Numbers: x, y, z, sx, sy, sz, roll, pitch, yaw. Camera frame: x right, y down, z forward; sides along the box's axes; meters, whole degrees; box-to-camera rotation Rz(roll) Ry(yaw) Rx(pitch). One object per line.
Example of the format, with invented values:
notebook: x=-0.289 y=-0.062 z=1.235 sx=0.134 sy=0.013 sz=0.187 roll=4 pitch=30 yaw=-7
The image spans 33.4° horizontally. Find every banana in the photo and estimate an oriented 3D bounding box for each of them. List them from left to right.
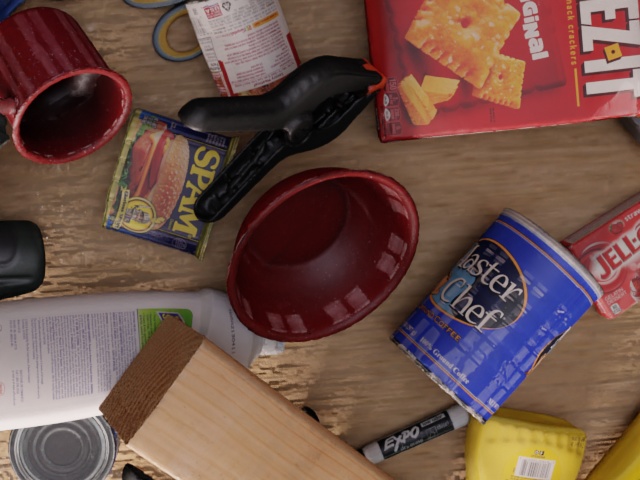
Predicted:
banana: x=0.281 y=0.148 z=0.892 sx=0.069 sy=0.037 sz=0.198 roll=28 pitch=98 yaw=-46

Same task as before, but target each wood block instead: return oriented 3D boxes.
wood block: x=-0.049 y=0.155 z=0.790 sx=0.206 sy=0.091 sz=0.090 roll=40 pitch=80 yaw=-23

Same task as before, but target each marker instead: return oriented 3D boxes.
marker: x=0.067 y=0.168 z=0.890 sx=0.121 sy=0.020 sz=0.020 roll=-23 pitch=98 yaw=-3

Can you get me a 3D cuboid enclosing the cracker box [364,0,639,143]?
cracker box: x=0.143 y=-0.165 z=0.818 sx=0.214 sy=0.072 sz=0.164 roll=-5 pitch=96 yaw=9

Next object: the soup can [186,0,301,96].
soup can: x=-0.054 y=-0.147 z=0.811 sx=0.068 sy=0.068 sz=0.102 roll=-22 pitch=110 yaw=-4

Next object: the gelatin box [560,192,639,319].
gelatin box: x=0.256 y=0.012 z=0.889 sx=0.089 sy=0.030 sz=0.073 roll=-32 pitch=98 yaw=-3

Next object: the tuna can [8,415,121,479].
tuna can: x=-0.204 y=0.163 z=0.852 sx=0.086 sy=0.034 sz=0.086 roll=-1 pitch=95 yaw=-6

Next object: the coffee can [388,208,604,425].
coffee can: x=0.138 y=0.060 z=0.845 sx=0.103 sy=0.103 sz=0.140 roll=42 pitch=90 yaw=-8

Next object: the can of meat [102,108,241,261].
can of meat: x=-0.116 y=-0.045 z=0.831 sx=0.084 sy=0.057 sz=0.102 roll=17 pitch=94 yaw=-5

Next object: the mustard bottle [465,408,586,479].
mustard bottle: x=0.154 y=0.239 z=0.886 sx=0.096 sy=0.058 sz=0.192 roll=10 pitch=94 yaw=-16

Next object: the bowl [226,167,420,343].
bowl: x=-0.005 y=0.001 z=0.826 sx=0.162 sy=0.055 sz=0.162 roll=-16 pitch=131 yaw=-19

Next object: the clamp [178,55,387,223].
clamp: x=-0.029 y=-0.079 z=0.779 sx=0.171 sy=0.120 sz=0.039 roll=-23 pitch=63 yaw=-26

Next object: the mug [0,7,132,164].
mug: x=-0.207 y=-0.115 z=0.781 sx=0.117 sy=0.093 sz=0.081 roll=-11 pitch=54 yaw=-39

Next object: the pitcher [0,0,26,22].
pitcher: x=-0.203 y=-0.240 z=0.707 sx=0.145 sy=0.243 sz=0.149 roll=-13 pitch=91 yaw=-2

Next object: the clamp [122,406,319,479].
clamp: x=-0.049 y=0.247 z=0.876 sx=0.164 sy=0.036 sz=0.210 roll=-23 pitch=98 yaw=-7

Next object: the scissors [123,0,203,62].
scissors: x=-0.057 y=-0.199 z=0.842 sx=0.201 sy=0.016 sz=0.096 roll=-10 pitch=98 yaw=-5

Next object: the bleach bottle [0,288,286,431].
bleach bottle: x=-0.149 y=0.091 z=0.820 sx=0.250 sy=0.068 sz=0.102 roll=-2 pitch=88 yaw=-20
